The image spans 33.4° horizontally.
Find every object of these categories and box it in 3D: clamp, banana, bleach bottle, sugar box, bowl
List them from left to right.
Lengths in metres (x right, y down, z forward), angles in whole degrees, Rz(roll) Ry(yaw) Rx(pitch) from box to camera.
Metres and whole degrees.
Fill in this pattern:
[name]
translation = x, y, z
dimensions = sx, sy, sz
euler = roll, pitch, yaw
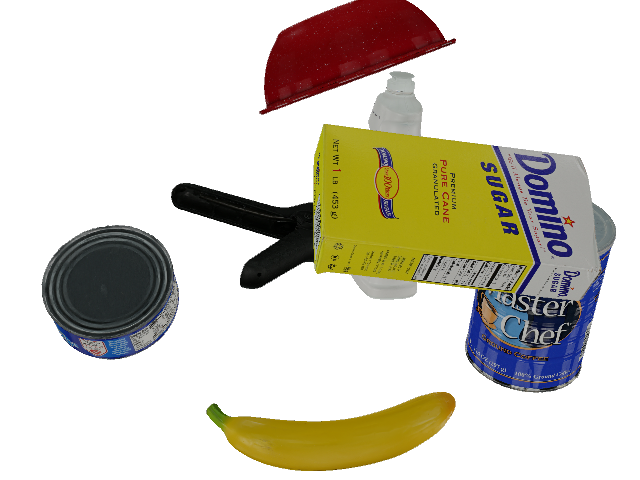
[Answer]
[clamp]
translation = -0.015, -0.001, 0.957
dimensions = 0.209, 0.036, 0.165
euler = 4, 27, -26
[banana]
translation = 0.015, 0.144, 0.811
dimensions = 0.197, 0.037, 0.069
euler = 0, 44, -11
[bowl]
translation = 0.019, -0.150, 0.825
dimensions = 0.162, 0.055, 0.162
euler = -20, 7, 2
[bleach bottle]
translation = 0.082, -0.065, 1.224
dimensions = 0.068, 0.251, 0.103
euler = -2, 23, -17
[sugar box]
translation = 0.084, -0.018, 0.678
dimensions = 0.176, 0.093, 0.048
euler = 4, -34, -6

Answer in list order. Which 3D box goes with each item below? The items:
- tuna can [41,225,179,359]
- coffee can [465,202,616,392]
[tuna can]
translation = -0.137, 0.034, 0.703
dimensions = 0.086, 0.086, 0.034
euler = 0, -33, 3
[coffee can]
translation = 0.182, 0.041, 0.897
dimensions = 0.103, 0.140, 0.103
euler = 3, 33, -2
